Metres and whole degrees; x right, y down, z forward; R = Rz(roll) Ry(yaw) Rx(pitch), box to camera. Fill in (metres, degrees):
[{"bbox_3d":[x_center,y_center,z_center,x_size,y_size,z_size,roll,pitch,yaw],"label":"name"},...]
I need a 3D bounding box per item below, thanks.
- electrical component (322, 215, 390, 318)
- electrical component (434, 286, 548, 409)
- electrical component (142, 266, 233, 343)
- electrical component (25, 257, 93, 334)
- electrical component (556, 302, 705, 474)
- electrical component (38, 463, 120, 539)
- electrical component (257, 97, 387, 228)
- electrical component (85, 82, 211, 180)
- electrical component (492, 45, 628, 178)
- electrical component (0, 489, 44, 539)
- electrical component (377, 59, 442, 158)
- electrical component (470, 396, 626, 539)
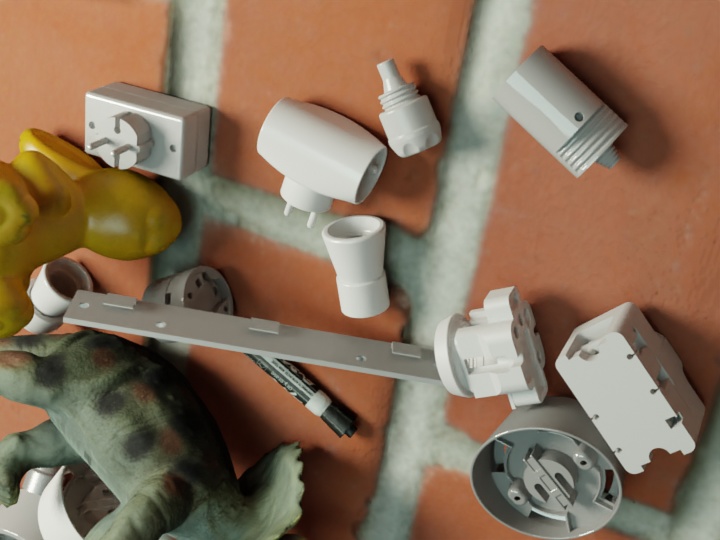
[{"bbox_3d":[0.000,0.000,0.747,0.044,0.044,0.065,4,118,24],"label":"electrical component"},{"bbox_3d":[0.086,0.054,0.720,0.057,0.058,0.078,-12,106,26],"label":"electrical component"},{"bbox_3d":[-0.132,0.028,0.814,0.047,0.055,0.055,-11,106,33],"label":"electrical component"},{"bbox_3d":[-0.250,0.021,0.873,0.055,0.045,0.045,-39,92,33],"label":"electrical component"},{"bbox_3d":[0.174,0.073,0.686,0.050,0.056,0.089,-32,96,32],"label":"electrical component"},{"bbox_3d":[-0.219,0.200,0.904,0.099,0.099,0.064,50,129,-1],"label":"electrical component"},{"bbox_3d":[-0.031,-0.066,0.731,0.077,0.043,0.079,28,121,12],"label":"electrical component"},{"bbox_3d":[-0.161,-0.094,0.762,0.083,0.076,0.047,17,118,18],"label":"electrical component"},{"bbox_3d":[0.124,-0.091,0.646,0.081,0.043,0.043,44,123,2],"label":"electrical component"},{"bbox_3d":[-0.300,0.261,0.982,0.108,0.060,0.108,14,126,20],"label":"electrical component"},{"bbox_3d":[0.028,-0.105,0.692,0.035,0.035,0.061,-18,100,30],"label":"electrical component"},{"bbox_3d":[0.130,0.136,0.729,0.099,0.064,0.099,10,115,21],"label":"electrical component"}]
